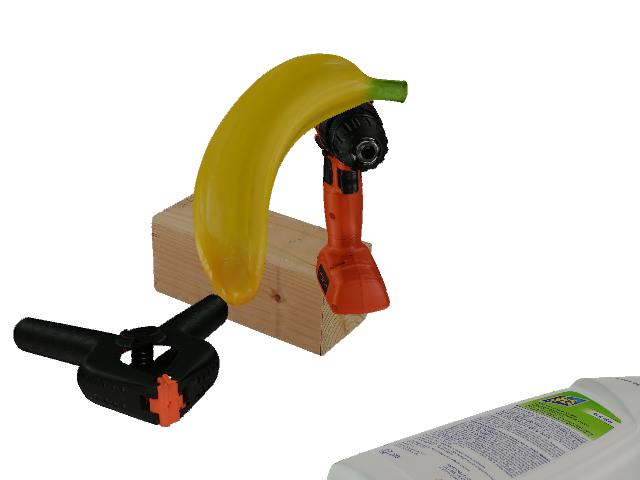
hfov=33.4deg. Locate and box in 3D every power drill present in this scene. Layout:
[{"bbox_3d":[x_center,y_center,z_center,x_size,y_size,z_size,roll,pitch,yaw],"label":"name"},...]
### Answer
[{"bbox_3d":[0.026,-0.035,0.914,0.057,0.188,0.184,-4,21,-6],"label":"power drill"}]

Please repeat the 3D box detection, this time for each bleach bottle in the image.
[{"bbox_3d":[0.129,0.127,0.590,0.250,0.068,0.103,-13,23,-33],"label":"bleach bottle"}]

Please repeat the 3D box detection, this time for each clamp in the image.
[{"bbox_3d":[-0.117,0.078,0.752,0.164,0.036,0.210,-9,14,-24],"label":"clamp"}]

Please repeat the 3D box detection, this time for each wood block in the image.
[{"bbox_3d":[-0.062,0.028,1.075,0.206,0.091,0.090,19,33,27],"label":"wood block"}]

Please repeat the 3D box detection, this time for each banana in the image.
[{"bbox_3d":[-0.021,-0.046,0.537,0.070,0.037,0.197,20,46,17],"label":"banana"}]
